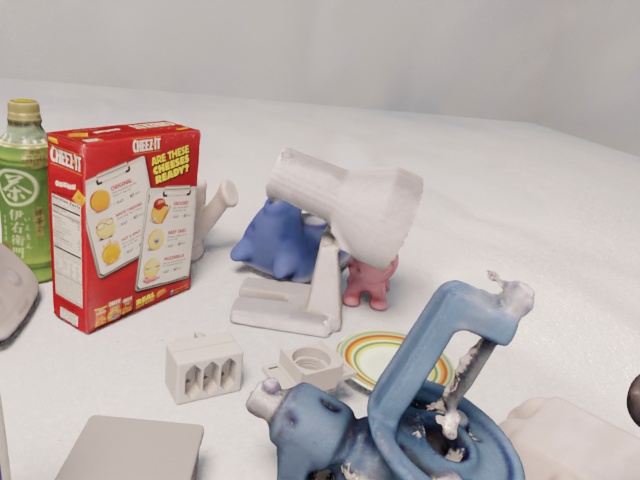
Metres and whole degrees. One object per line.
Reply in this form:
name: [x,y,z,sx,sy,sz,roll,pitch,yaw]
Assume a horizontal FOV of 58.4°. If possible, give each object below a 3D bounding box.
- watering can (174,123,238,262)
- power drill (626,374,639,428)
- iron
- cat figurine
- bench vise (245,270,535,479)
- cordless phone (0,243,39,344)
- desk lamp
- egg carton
watering can: [-0.204,-0.069,0.820,0.173,0.194,0.100,4,21,-11]
power drill: [0.265,0.179,0.331,0.229,0.208,0.075,7,21,-2]
iron: [-0.012,-0.028,0.857,0.118,0.141,0.259,20,24,28]
cat figurine: [0.071,0.029,0.774,0.067,0.118,0.128,9,21,3]
bench vise: [0.053,0.120,0.389,0.207,0.220,0.121,6,21,-6]
cordless phone: [-0.354,0.005,0.585,0.094,0.185,0.147,3,22,-12]
desk lamp: [0.006,0.002,0.685,0.203,0.213,0.118,8,21,-1]
egg carton: [0.213,0.193,0.470,0.149,0.069,0.107,25,27,37]
